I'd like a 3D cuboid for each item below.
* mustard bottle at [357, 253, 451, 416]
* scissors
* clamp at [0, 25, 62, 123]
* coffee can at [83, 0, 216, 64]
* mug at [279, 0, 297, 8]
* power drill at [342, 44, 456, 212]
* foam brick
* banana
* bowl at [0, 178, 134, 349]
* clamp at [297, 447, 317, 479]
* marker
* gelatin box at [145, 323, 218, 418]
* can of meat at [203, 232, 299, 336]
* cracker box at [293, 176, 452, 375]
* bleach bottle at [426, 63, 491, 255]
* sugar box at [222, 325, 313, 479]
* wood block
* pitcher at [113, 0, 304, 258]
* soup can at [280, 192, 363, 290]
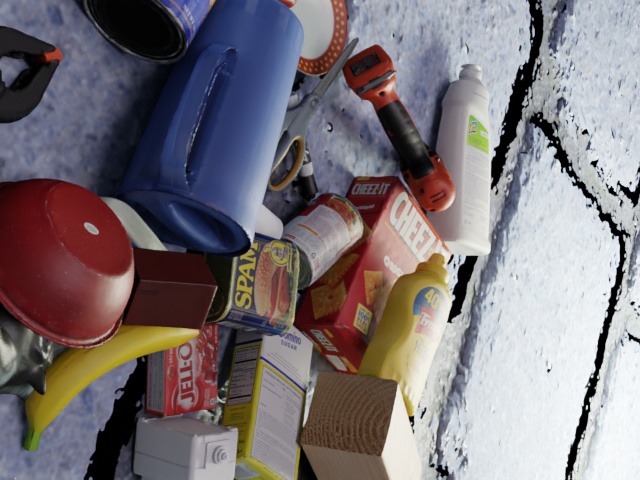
[{"bbox_3d":[0.106,0.097,1.215,0.096,0.058,0.191,51,52,-41],"label":"mustard bottle"},{"bbox_3d":[-0.026,-0.150,1.153,0.096,0.016,0.202,28,82,-41],"label":"scissors"},{"bbox_3d":[-0.278,-0.132,0.846,0.171,0.039,0.120,-50,134,-46],"label":"clamp"},{"bbox_3d":[-0.136,-0.246,0.968,0.102,0.103,0.140,50,55,-41],"label":"coffee can"},{"bbox_3d":[-0.058,-0.277,1.081,0.117,0.093,0.081,-1,93,-72],"label":"mug"},{"bbox_3d":[0.094,-0.136,1.265,0.187,0.057,0.184,57,6,-21],"label":"power drill"},{"bbox_3d":[-0.141,0.044,0.960,0.078,0.051,0.053,7,121,-31],"label":"foam brick"},{"bbox_3d":[-0.190,0.107,0.953,0.197,0.037,0.070,-33,147,-32],"label":"banana"},{"bbox_3d":[-0.204,0.006,0.869,0.162,0.055,0.162,43,26,-26],"label":"bowl"},{"bbox_3d":[-0.031,0.303,1.184,0.164,0.036,0.210,44,57,-53],"label":"clamp"},{"bbox_3d":[-0.022,-0.103,1.191,0.020,0.020,0.121,-34,118,-46],"label":"marker"},{"bbox_3d":[-0.135,0.126,1.050,0.073,0.030,0.089,1,91,-51],"label":"gelatin box"},{"bbox_3d":[-0.070,0.041,1.070,0.083,0.058,0.102,18,70,-35],"label":"can of meat"},{"bbox_3d":[0.069,0.055,1.274,0.164,0.072,0.213,51,53,-41],"label":"cracker box"},{"bbox_3d":[0.195,-0.111,1.436,0.102,0.068,0.251,20,74,-51],"label":"bleach bottle"},{"bbox_3d":[-0.056,0.167,1.108,0.093,0.048,0.176,46,38,-43],"label":"sugar box"},{"bbox_3d":[0.051,0.239,1.185,0.206,0.091,0.090,71,29,-51],"label":"wood block"},{"bbox_3d":[-0.096,-0.118,1.003,0.144,0.149,0.242,31,64,-33],"label":"pitcher"},{"bbox_3d":[-0.008,0.001,1.174,0.102,0.069,0.068,-42,123,-40],"label":"soup can"}]
